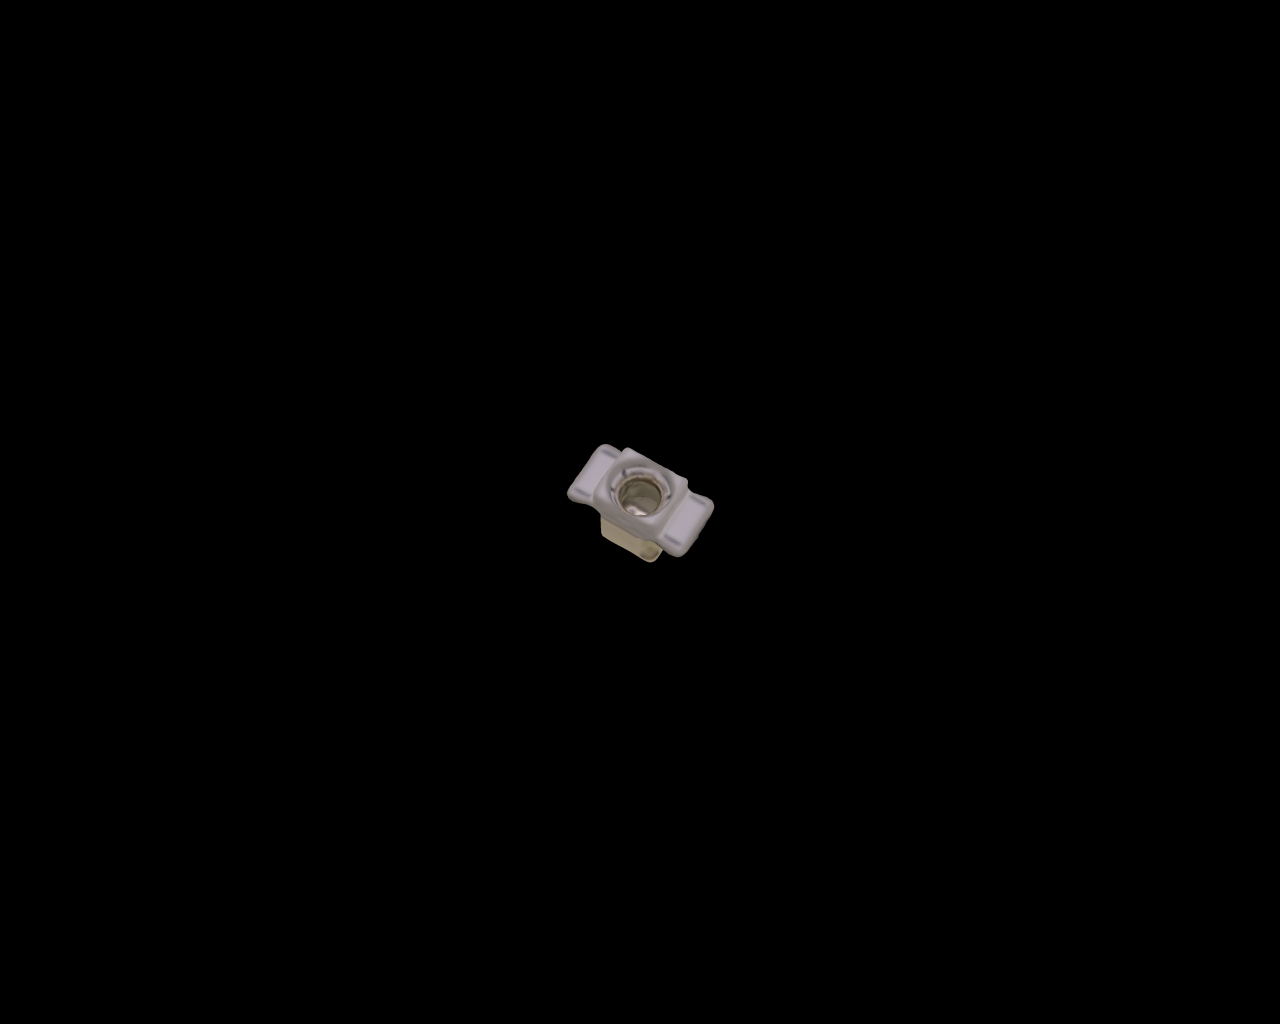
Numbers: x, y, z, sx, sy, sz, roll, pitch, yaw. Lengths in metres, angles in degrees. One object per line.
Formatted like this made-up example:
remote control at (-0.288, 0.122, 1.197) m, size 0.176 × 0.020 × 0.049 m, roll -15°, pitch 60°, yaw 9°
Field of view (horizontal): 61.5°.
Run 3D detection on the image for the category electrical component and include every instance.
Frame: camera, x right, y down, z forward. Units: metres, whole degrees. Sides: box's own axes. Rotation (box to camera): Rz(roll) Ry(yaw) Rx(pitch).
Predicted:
electrical component at (0.001, -0.003, 0.650) m, size 0.081 × 0.042 × 0.063 m, roll 30°, pitch -23°, yaw 14°
